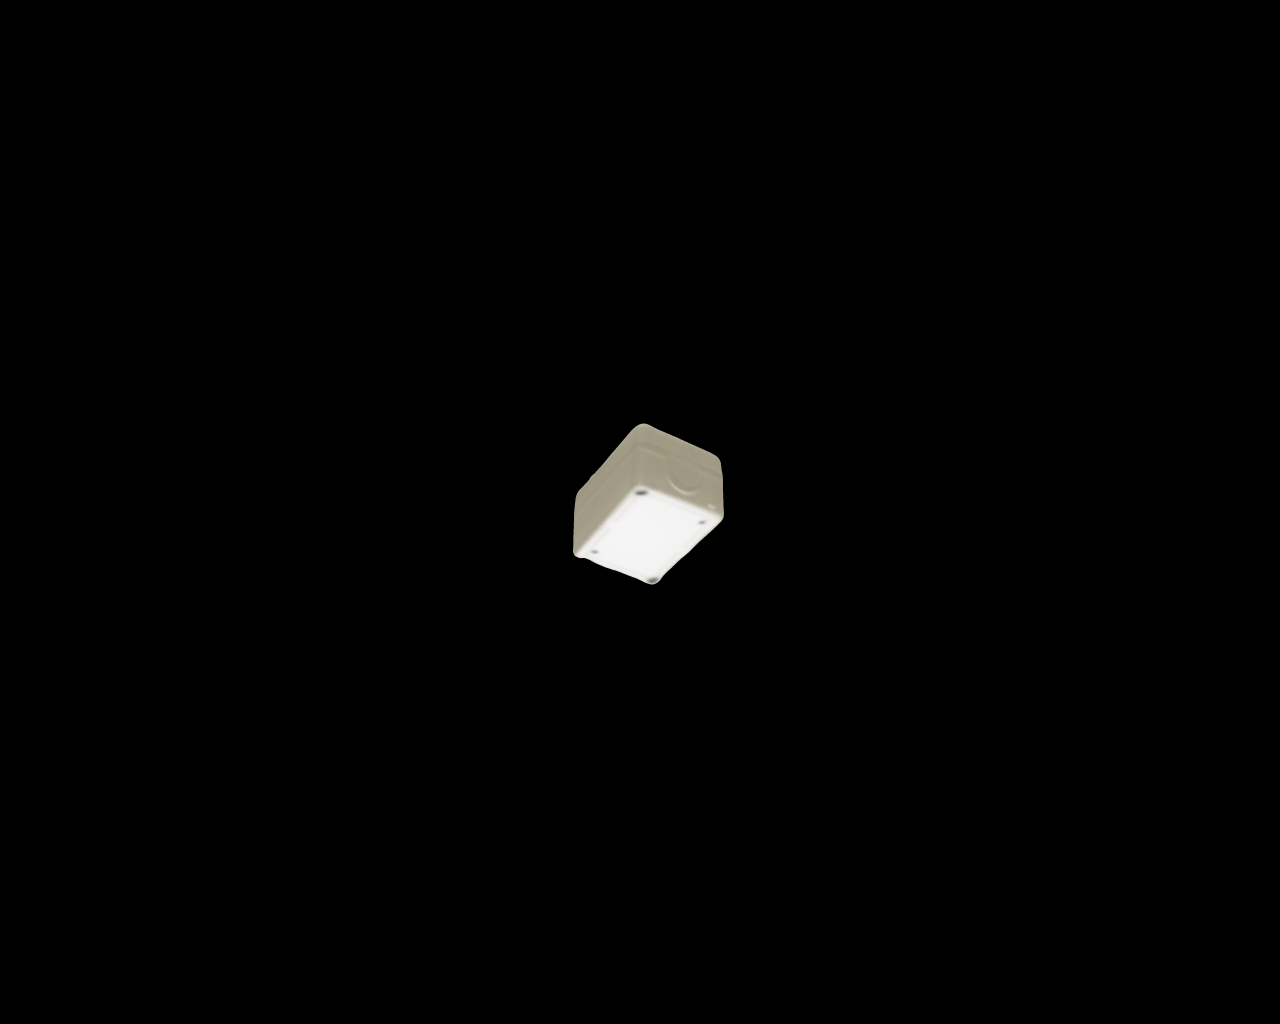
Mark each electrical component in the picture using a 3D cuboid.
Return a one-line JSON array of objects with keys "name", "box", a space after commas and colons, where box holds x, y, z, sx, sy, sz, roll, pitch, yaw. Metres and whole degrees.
[{"name": "electrical component", "box": [0.001, -0.003, 0.650, 0.062, 0.061, 0.096, 22, -45, -24]}]
